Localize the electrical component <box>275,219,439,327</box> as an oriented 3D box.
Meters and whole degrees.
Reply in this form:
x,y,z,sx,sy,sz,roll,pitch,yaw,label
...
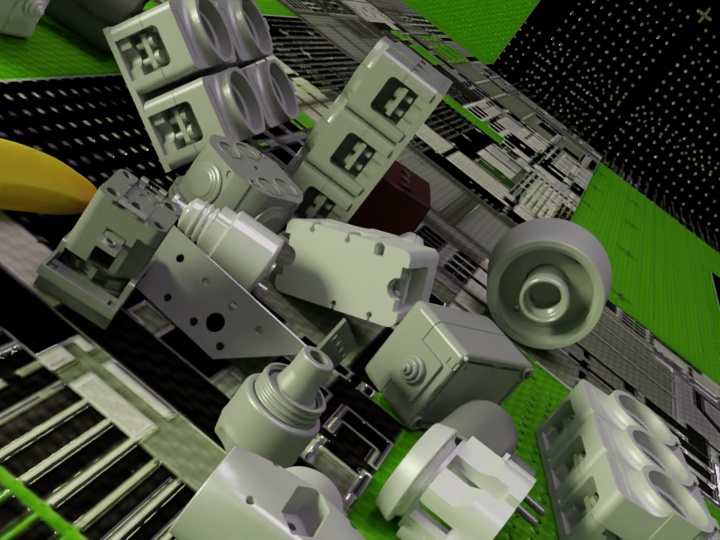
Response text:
x,y,z,sx,sy,sz,roll,pitch,yaw,label
0.000,0.000,0.703,0.089,0.050,0.056,17,10,25,electrical component

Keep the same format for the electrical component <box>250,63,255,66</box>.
x,y,z,sx,sy,sz,roll,pitch,yaw,label
-0.125,-0.179,0.960,0.045,0.045,0.055,40,19,9,electrical component

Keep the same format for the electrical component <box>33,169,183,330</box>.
x,y,z,sx,sy,sz,roll,pitch,yaw,label
-0.123,-0.013,0.538,0.042,0.063,0.081,35,18,-9,electrical component

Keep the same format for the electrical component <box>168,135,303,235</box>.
x,y,z,sx,sy,sz,roll,pitch,yaw,label
-0.082,-0.048,0.714,0.080,0.051,0.080,33,19,-13,electrical component

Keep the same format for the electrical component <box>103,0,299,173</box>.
x,y,z,sx,sy,sz,roll,pitch,yaw,label
-0.109,-0.148,0.817,0.186,0.060,0.105,-50,119,-71,electrical component

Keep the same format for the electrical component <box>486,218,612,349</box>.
x,y,z,sx,sy,sz,roll,pitch,yaw,label
0.159,0.016,0.915,0.108,0.108,0.060,37,24,-1,electrical component

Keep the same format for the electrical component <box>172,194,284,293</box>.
x,y,z,sx,sy,sz,roll,pitch,yaw,label
-0.083,-0.020,0.661,0.078,0.040,0.040,35,19,-5,electrical component

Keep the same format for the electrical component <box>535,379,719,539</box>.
x,y,z,sx,sy,sz,roll,pitch,yaw,label
0.177,0.143,0.708,0.089,0.061,0.150,34,19,-10,electrical component

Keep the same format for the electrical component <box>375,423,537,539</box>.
x,y,z,sx,sy,sz,roll,pitch,yaw,label
0.046,0.115,0.541,0.057,0.058,0.078,38,42,13,electrical component

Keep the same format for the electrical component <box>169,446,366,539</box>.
x,y,z,sx,sy,sz,roll,pitch,yaw,label
-0.029,0.107,0.450,0.077,0.043,0.079,38,19,2,electrical component

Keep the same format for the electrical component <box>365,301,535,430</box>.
x,y,z,sx,sy,sz,roll,pitch,yaw,label
0.051,0.060,0.679,0.096,0.061,0.061,14,29,-49,electrical component

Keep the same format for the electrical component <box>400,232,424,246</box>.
x,y,z,sx,sy,sz,roll,pitch,yaw,label
0.029,-0.001,0.815,0.043,0.043,0.081,36,19,-3,electrical component

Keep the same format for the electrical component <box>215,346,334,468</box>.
x,y,z,sx,sy,sz,roll,pitch,yaw,label
-0.037,0.064,0.511,0.043,0.062,0.043,33,19,-13,electrical component

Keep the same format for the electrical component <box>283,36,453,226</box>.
x,y,z,sx,sy,sz,roll,pitch,yaw,label
-0.002,-0.098,0.820,0.062,0.150,0.089,37,19,-3,electrical component

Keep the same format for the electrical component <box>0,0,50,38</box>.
x,y,z,sx,sy,sz,roll,pitch,yaw,label
-0.262,-0.211,0.764,0.096,0.061,0.061,43,19,17,electrical component

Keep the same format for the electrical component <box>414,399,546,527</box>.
x,y,z,sx,sy,sz,roll,pitch,yaw,label
0.073,0.116,0.615,0.079,0.043,0.077,41,19,12,electrical component
